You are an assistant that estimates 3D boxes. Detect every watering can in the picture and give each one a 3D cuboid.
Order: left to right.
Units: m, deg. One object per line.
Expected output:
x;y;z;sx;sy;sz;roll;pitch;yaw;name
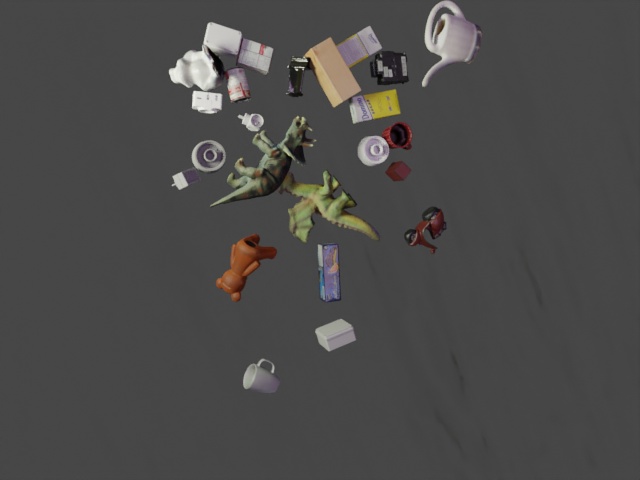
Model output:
0.487;-0.717;1.926;0.224;0.104;0.349;11;86;-19;watering can

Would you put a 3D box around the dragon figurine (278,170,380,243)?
0.005;-0.090;1.784;0.242;0.123;0.408;-38;100;3;dragon figurine

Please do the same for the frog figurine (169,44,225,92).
-0.392;-0.537;1.652;0.158;0.125;0.136;-23;111;19;frog figurine
